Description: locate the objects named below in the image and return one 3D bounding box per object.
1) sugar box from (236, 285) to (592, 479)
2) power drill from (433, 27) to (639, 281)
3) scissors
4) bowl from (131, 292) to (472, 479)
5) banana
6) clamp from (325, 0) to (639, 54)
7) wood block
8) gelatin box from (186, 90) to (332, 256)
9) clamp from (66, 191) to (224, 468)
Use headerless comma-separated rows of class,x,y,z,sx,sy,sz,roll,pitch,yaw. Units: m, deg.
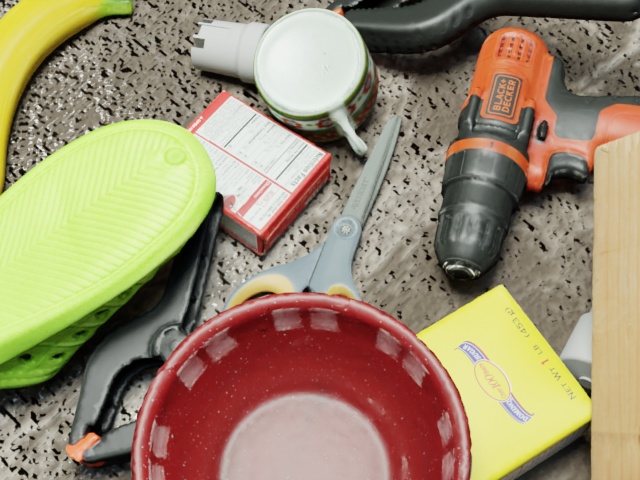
sugar box,0.052,0.108,0.582,0.176,0.048,0.093,-29,66,-16
power drill,0.171,-0.041,0.654,0.188,0.057,0.184,14,63,7
scissors,-0.004,0.001,0.655,0.096,0.016,0.201,4,59,5
bowl,-0.008,0.109,0.526,0.162,0.055,0.162,-1,64,2
banana,-0.197,-0.103,0.698,0.070,0.037,0.197,20,64,12
clamp,0.103,-0.165,0.699,0.210,0.036,0.164,-22,44,5
wood block,0.198,0.049,0.542,0.090,0.091,0.206,6,81,-18
gelatin box,-0.048,-0.043,0.671,0.089,0.030,0.073,33,65,16
clamp,-0.066,0.065,0.596,0.120,0.039,0.171,30,78,24
